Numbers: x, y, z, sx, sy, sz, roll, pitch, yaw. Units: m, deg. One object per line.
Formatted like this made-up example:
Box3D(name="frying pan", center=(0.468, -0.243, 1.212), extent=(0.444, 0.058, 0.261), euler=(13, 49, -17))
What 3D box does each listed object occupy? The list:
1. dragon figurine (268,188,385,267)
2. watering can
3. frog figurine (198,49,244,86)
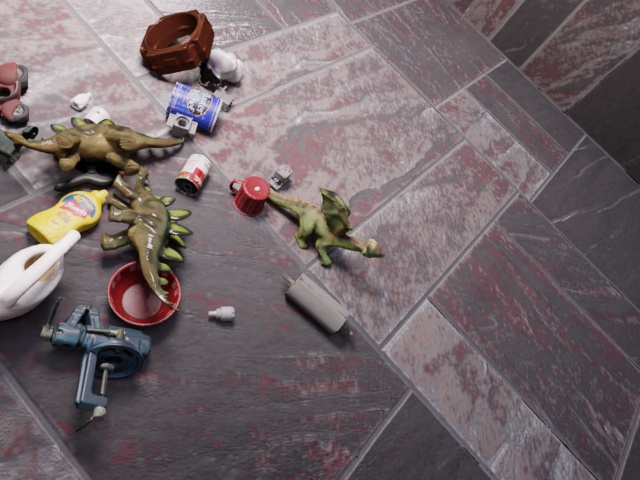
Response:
Box3D(name="dragon figurine", center=(0.004, -0.071, 1.416), extent=(0.410, 0.238, 0.124), euler=(41, 55, -1))
Box3D(name="watering can", center=(-0.604, 0.112, 0.992), extent=(0.103, 0.222, 0.355), euler=(47, 48, -18))
Box3D(name="frog figurine", center=(-0.304, -0.555, 1.638), extent=(0.162, 0.136, 0.121), euler=(-39, 107, -37))
